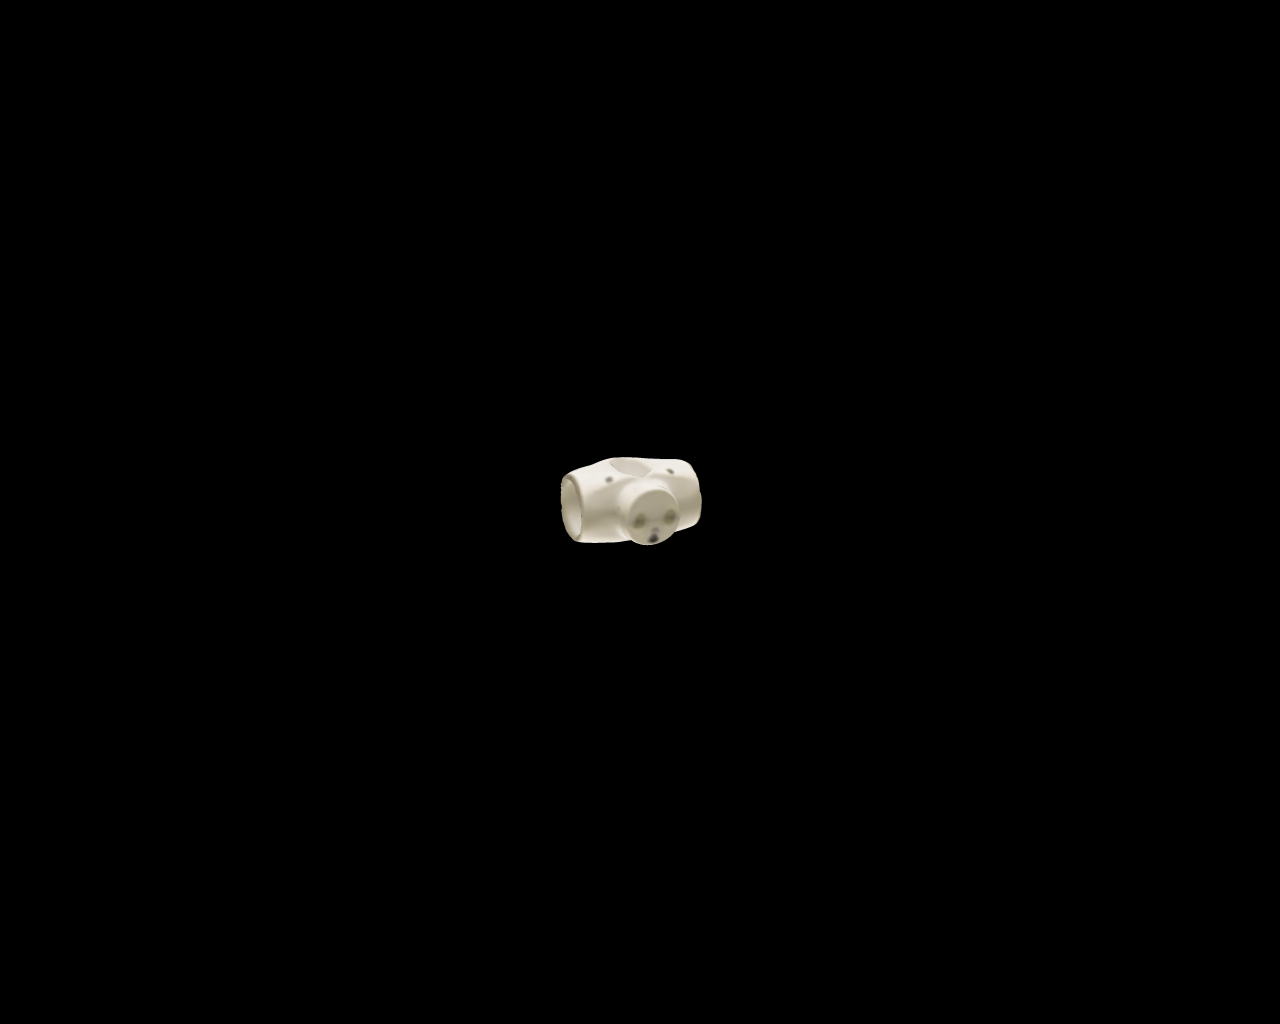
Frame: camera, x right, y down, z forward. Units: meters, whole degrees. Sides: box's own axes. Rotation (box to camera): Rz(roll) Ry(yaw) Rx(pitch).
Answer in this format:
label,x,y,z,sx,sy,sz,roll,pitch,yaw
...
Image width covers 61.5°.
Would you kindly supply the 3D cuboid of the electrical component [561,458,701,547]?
label,x,y,z,sx,sy,sz,roll,pitch,yaw
electrical component,0.001,-0.003,0.650,0.077,0.043,0.079,-7,20,-20
